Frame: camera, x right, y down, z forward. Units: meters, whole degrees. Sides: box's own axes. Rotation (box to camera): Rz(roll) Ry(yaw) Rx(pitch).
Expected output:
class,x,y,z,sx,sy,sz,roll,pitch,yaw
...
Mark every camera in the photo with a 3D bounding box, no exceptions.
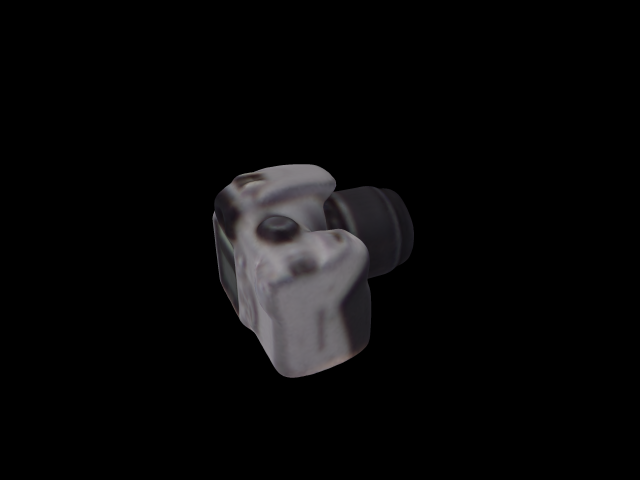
class,x,y,z,sx,sy,sz,roll,pitch,yaw
camera,0.004,0.001,0.400,0.137,0.101,0.142,-13,32,-22
